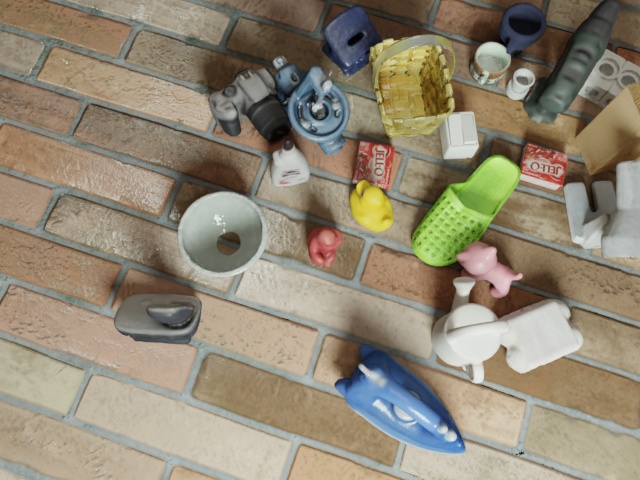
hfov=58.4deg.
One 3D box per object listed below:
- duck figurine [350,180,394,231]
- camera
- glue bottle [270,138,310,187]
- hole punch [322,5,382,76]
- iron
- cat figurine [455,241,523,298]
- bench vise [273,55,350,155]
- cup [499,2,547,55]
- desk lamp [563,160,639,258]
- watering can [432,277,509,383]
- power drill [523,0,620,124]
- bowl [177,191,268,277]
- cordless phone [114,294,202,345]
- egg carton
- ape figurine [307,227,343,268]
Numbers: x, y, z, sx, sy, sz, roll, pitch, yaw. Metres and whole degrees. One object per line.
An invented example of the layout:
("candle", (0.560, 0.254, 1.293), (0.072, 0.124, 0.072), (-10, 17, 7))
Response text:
("duck figurine", (0.102, -0.070, 1.102), (0.077, 0.086, 0.104), (-34, 77, -10))
("camera", (-0.131, -0.261, 1.144), (0.143, 0.101, 0.136), (-34, 77, -10))
("glue bottle", (-0.058, -0.150, 1.077), (0.078, 0.173, 0.037), (-14, 75, -5))
("hole punch", (0.070, -0.418, 1.198), (0.109, 0.091, 0.101), (-39, 78, -11))
("iron", (0.155, 0.285, 0.973), (0.258, 0.141, 0.119), (34, 76, 8))
("cat figurine", (0.311, 0.046, 1.057), (0.127, 0.118, 0.067), (27, 75, 7))
("bench vise", (-0.031, -0.275, 1.089), (0.207, 0.220, 0.121), (36, 77, 9))
("cup", (0.410, -0.423, 1.204), (0.091, 0.095, 0.118), (27, 75, 7))
("desk lamp", (0.540, -0.045, 1.037), (0.118, 0.213, 0.203), (-4, 74, -2))
("watering can", (0.256, 0.153, 0.986), (0.101, 0.194, 0.173), (-27, 76, -8))
("power drill", (0.482, -0.328, 1.119), (0.075, 0.208, 0.230), (29, 76, 7))
("bowl", (-0.179, -0.003, 1.084), (0.167, 0.075, 0.167), (0, 74, -1))
("cordless phone", (-0.289, 0.125, 0.988), (0.147, 0.185, 0.094), (0, 74, -1))
("egg carton", (0.397, 0.172, 1.048), (0.150, 0.069, 0.107), (-22, 76, -7))
("ape figurine", (0.010, 0.004, 1.076), (0.078, 0.092, 0.076), (-32, 77, -9))
